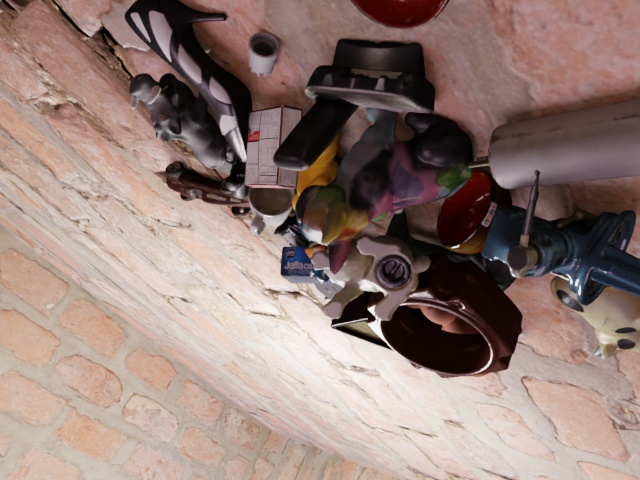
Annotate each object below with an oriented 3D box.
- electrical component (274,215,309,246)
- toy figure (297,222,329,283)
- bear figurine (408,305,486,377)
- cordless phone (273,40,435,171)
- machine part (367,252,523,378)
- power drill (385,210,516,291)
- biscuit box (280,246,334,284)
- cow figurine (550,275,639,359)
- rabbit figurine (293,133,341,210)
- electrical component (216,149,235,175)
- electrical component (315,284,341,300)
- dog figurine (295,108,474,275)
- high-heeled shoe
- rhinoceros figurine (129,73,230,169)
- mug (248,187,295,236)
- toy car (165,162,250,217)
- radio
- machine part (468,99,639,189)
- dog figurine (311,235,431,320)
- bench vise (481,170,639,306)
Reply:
[{"bbox_3d":[-0.022,-0.002,1.046,0.119,0.048,0.075,42,151,-19],"label":"electrical component"},{"bbox_3d":[-0.002,-0.003,0.939,0.064,0.058,0.154,-176,72,-82],"label":"toy figure"},{"bbox_3d":[0.255,0.149,0.985,0.196,0.120,0.132,53,-161,10],"label":"bear figurine"},{"bbox_3d":[0.037,-0.141,0.610,0.147,0.184,0.088,15,144,27],"label":"cordless phone"},{"bbox_3d":[0.189,0.125,0.837,0.201,0.087,0.201,43,141,-18],"label":"machine part"},{"bbox_3d":[0.207,0.017,0.839,0.207,0.086,0.231,15,150,13],"label":"power drill"},{"bbox_3d":[0.029,0.047,0.991,0.203,0.059,0.062,-1,164,17],"label":"biscuit box"},{"bbox_3d":[0.411,0.101,0.762,0.195,0.085,0.127,34,146,-13],"label":"cow figurine"},{"bbox_3d":[0.000,-0.110,0.807,0.163,0.122,0.173,21,139,36],"label":"rabbit figurine"},{"bbox_3d":[-0.175,-0.142,0.985,0.063,0.021,0.094,24,153,12],"label":"electrical component"},{"bbox_3d":[0.041,0.080,1.110,0.115,0.058,0.134,6,145,35],"label":"electrical component"},{"bbox_3d":[0.077,-0.055,0.679,0.192,0.219,0.108,19,154,22],"label":"dog figurine"},{"bbox_3d":[-0.182,-0.219,0.766,0.145,0.086,0.248,1,124,11],"label":"high-heeled shoe"},{"bbox_3d":[-0.216,-0.192,0.849,0.073,0.112,0.190,7,153,41],"label":"rhinoceros figurine"},{"bbox_3d":[-0.090,-0.054,0.970,0.081,0.109,0.107,22,165,4],"label":"mug"},{"bbox_3d":[-0.226,-0.098,1.079,0.202,0.053,0.089,19,147,23],"label":"toy car"},{"bbox_3d":[0.148,0.163,1.057,0.229,0.073,0.131,23,152,-29],"label":"radio"},{"bbox_3d":[0.273,-0.099,0.569,0.243,0.079,0.079,-4,138,45],"label":"machine part"},{"bbox_3d":[0.080,0.031,0.816,0.172,0.190,0.121,0,104,12],"label":"dog figurine"},{"bbox_3d":[0.314,0.025,0.591,0.241,0.128,0.223,30,-165,37],"label":"bench vise"}]
